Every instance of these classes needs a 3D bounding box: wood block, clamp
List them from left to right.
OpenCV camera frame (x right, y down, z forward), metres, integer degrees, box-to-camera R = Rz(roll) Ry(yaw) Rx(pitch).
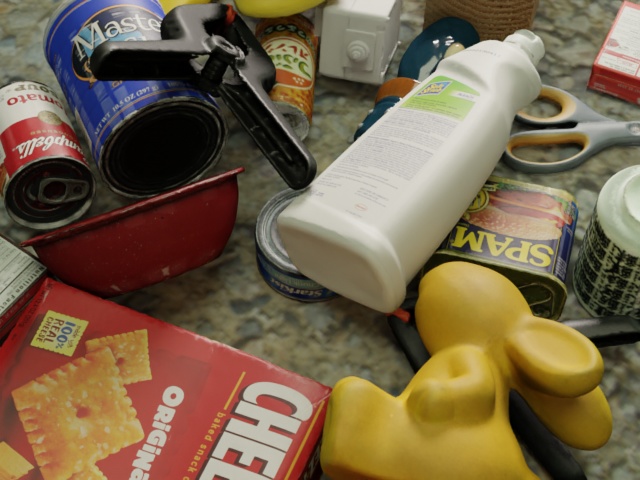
[{"bbox_3d":[-0.083,-0.126,0.761,0.164,0.036,0.210,26,27,-23],"label":"clamp"},{"bbox_3d":[0.120,0.089,0.709,0.172,0.039,0.120,12,63,19],"label":"clamp"},{"bbox_3d":[0.158,-0.262,0.930,0.090,0.091,0.206,13,56,11],"label":"wood block"}]

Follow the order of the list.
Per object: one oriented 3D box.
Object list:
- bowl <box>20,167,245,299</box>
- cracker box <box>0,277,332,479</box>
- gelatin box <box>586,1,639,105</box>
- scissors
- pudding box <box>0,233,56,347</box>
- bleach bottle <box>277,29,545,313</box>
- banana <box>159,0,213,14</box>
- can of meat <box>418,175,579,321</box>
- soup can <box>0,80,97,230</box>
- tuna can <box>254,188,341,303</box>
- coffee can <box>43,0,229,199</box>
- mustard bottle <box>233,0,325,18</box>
[{"bbox_3d":[-0.120,0.000,0.737,0.162,0.162,0.055,-20,95,-13],"label":"bowl"},{"bbox_3d":[-0.115,0.134,0.662,0.214,0.072,0.164,19,58,14],"label":"cracker box"},{"bbox_3d":[0.271,-0.151,0.884,0.073,0.030,0.089,22,58,15],"label":"gelatin box"},{"bbox_3d":[0.237,-0.098,0.855,0.201,0.016,0.096,-12,55,-7],"label":"scissors"},{"bbox_3d":[-0.257,0.032,0.761,0.114,0.039,0.090,31,60,19],"label":"pudding box"},{"bbox_3d":[0.085,-0.064,0.749,0.103,0.068,0.250,23,58,38],"label":"bleach bottle"},{"bbox_3d":[-0.117,-0.240,0.954,0.070,0.037,0.197,16,56,12],"label":"banana"},{"bbox_3d":[0.130,0.004,0.760,0.102,0.057,0.084,13,53,10],"label":"can of meat"},{"bbox_3d":[-0.214,-0.065,0.805,0.068,0.068,0.102,-20,48,-13],"label":"soup can"},{"bbox_3d":[-0.005,0.001,0.779,0.086,0.034,0.086,-1,54,1],"label":"tuna can"},{"bbox_3d":[-0.144,-0.116,0.825,0.102,0.103,0.140,-22,57,-14],"label":"coffee can"},{"bbox_3d":[-0.030,-0.236,0.901,0.096,0.058,0.191,-20,22,4],"label":"mustard bottle"}]
